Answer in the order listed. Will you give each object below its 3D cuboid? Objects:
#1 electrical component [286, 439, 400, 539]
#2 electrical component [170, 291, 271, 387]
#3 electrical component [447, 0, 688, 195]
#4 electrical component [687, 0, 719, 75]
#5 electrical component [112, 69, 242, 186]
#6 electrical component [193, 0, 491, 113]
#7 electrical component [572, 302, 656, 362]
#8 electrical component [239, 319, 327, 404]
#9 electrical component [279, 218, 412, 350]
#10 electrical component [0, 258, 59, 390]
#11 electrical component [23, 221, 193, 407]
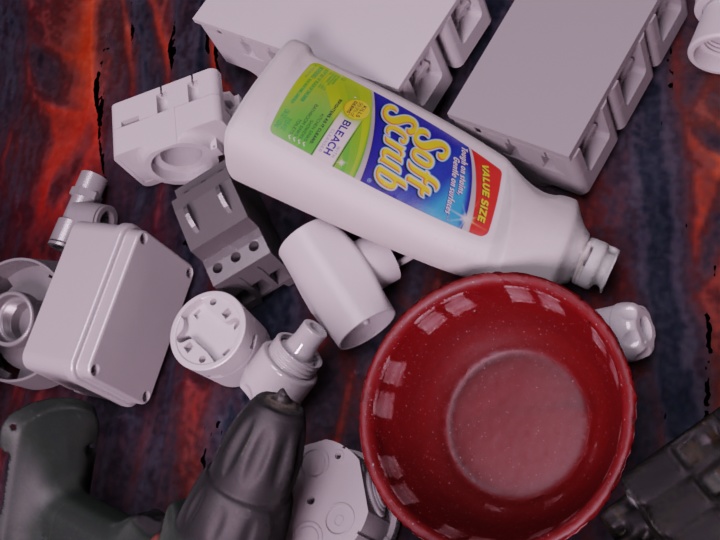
[{"bbox_3d":[-0.020,0.143,0.645,0.080,0.051,0.080,-9,64,19],"label":"electrical component"},{"bbox_3d":[-0.091,0.048,0.720,0.055,0.047,0.055,-9,64,19],"label":"electrical component"},{"bbox_3d":[0.138,-0.134,0.699,0.089,0.061,0.150,25,78,30],"label":"electrical component"},{"bbox_3d":[0.234,-0.159,0.681,0.045,0.045,0.055,5,69,24],"label":"electrical component"},{"bbox_3d":[-0.135,-0.102,0.804,0.089,0.050,0.055,-17,61,15],"label":"electrical component"},{"bbox_3d":[-0.012,-0.180,0.779,0.186,0.060,0.105,24,74,29],"label":"electrical component"},{"bbox_3d":[0.141,0.040,0.637,0.061,0.035,0.035,-16,60,37],"label":"electrical component"},{"bbox_3d":[-0.045,0.060,0.690,0.062,0.043,0.043,-53,56,19],"label":"electrical component"},{"bbox_3d":[0.000,0.000,0.704,0.079,0.044,0.077,-30,70,-12],"label":"electrical component"},{"bbox_3d":[-0.238,0.038,0.789,0.099,0.064,0.099,-3,80,19],"label":"electrical component"},{"bbox_3d":[-0.171,0.030,0.743,0.057,0.078,0.113,7,70,28],"label":"electrical component"}]
